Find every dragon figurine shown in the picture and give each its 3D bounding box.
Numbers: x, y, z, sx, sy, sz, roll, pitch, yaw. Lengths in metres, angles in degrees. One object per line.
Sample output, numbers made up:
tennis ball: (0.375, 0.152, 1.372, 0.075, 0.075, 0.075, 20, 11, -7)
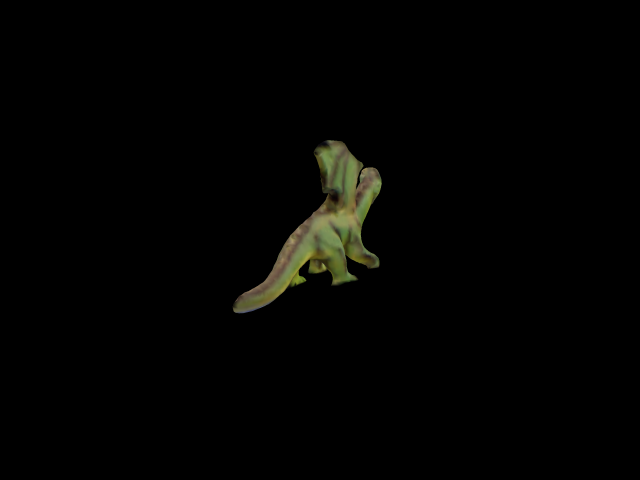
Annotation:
dragon figurine: (0.003, -0.043, 0.850, 0.122, 0.241, 0.413, 6, 13, 31)
